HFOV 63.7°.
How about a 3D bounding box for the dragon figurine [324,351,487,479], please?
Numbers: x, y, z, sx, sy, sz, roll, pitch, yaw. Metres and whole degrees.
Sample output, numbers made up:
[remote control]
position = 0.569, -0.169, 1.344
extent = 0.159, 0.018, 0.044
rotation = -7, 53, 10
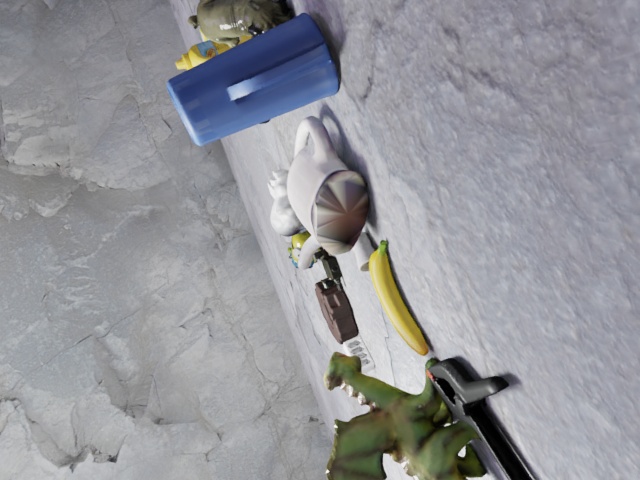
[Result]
[dragon figurine]
position = 0.127, 0.333, 0.772
extent = 0.119, 0.244, 0.419
rotation = 93, 156, -51

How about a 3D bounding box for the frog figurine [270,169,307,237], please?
[frog figurine]
position = -0.086, -0.093, 1.296
extent = 0.158, 0.122, 0.139
rotation = 60, -170, -15

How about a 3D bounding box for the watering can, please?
[watering can]
position = 0.003, -0.047, 0.943
extent = 0.228, 0.104, 0.340
rotation = -129, 33, -54
